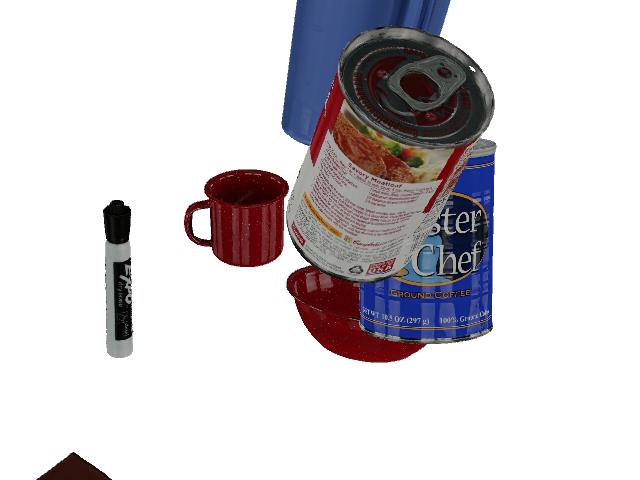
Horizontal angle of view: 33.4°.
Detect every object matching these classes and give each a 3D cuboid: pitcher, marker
[{"bbox_3d":[0.042,-0.206,1.006,0.145,0.243,0.149,11,17,1],"label":"pitcher"},{"bbox_3d":[-0.142,0.028,0.749,0.020,0.121,0.020,4,28,-2],"label":"marker"}]

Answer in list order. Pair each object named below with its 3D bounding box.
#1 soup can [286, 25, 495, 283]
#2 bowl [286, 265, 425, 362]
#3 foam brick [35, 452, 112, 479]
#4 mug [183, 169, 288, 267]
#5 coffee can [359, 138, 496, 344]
[{"bbox_3d":[0.028,-0.035,0.478,0.068,0.068,0.102,0,-36,-18],"label":"soup can"},{"bbox_3d":[0.045,0.071,0.997,0.162,0.055,0.162,6,17,-2],"label":"bowl"},{"bbox_3d":[-0.096,0.140,0.455,0.078,0.051,0.052,25,45,33],"label":"foam brick"},{"bbox_3d":[-0.093,-0.022,1.184,0.117,0.081,0.093,-8,31,-16],"label":"mug"},{"bbox_3d":[0.079,-0.004,0.800,0.103,0.140,0.103,-1,11,0],"label":"coffee can"}]
